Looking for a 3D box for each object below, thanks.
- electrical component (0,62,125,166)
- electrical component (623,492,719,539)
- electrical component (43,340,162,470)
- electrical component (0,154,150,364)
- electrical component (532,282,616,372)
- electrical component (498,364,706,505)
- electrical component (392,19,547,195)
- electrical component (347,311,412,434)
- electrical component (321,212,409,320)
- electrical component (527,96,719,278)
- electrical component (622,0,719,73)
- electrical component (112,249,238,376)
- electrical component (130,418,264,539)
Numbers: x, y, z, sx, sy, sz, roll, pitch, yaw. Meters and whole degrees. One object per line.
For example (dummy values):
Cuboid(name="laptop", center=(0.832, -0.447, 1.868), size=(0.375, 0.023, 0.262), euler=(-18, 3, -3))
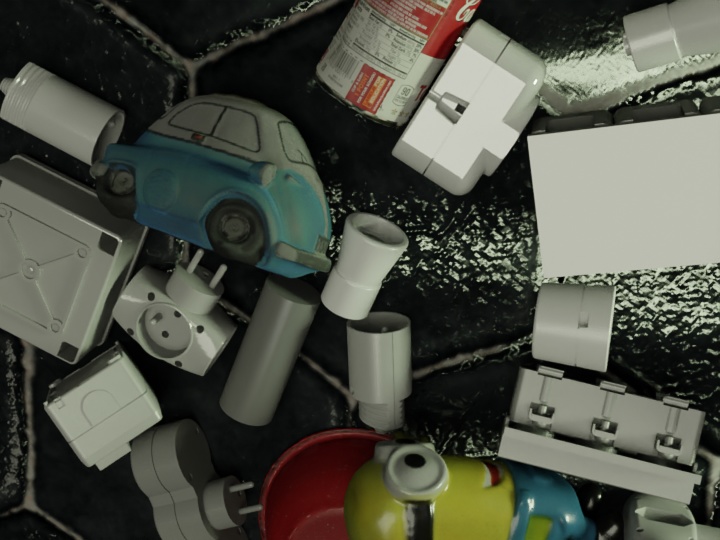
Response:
Cuboid(name="electrical component", center=(-0.205, -0.107, 0.724), size=(0.081, 0.043, 0.043), euler=(28, 111, 2))
Cuboid(name="electrical component", center=(0.215, 0.185, 0.710), size=(0.079, 0.077, 0.043), euler=(10, 110, 9))
Cuboid(name="electrical component", center=(-0.180, 0.095, 0.763), size=(0.062, 0.096, 0.061), euler=(-33, 100, -9))
Cuboid(name="electrical component", center=(-0.218, -0.008, 0.753), size=(0.109, 0.056, 0.108), euler=(27, 112, 3))
Cuboid(name="electrical component", center=(0.138, 0.035, 0.691), size=(0.047, 0.055, 0.055), euler=(7, 109, 14))
Cuboid(name="electrical component", center=(0.156, 0.103, 0.700), size=(0.121, 0.079, 0.063), euler=(13, 88, 8))
Cuboid(name="electrical component", center=(0.071, -0.097, 0.662), size=(0.059, 0.053, 0.095), euler=(33, 112, 0))
Cuboid(name="electrical component", center=(0.014, 0.073, 0.736), size=(0.043, 0.043, 0.081), euler=(2, 108, 12))
Cuboid(name="electrical component", center=(0.000, 0.000, 0.717), size=(0.044, 0.044, 0.065), euler=(26, 116, 3))
Cuboid(name="electrical component", center=(0.182, -0.052, 0.647), size=(0.150, 0.061, 0.089), euler=(-5, 107, 14))
Cuboid(name="electrical component", center=(0.187, -0.141, 0.629), size=(0.065, 0.044, 0.044), euler=(-14, 104, 21))
Cuboid(name="electrical component", center=(-0.120, 0.022, 0.748), size=(0.077, 0.044, 0.079), euler=(34, 112, 0))
Cuboid(name="electrical component", center=(-0.107, 0.173, 0.790), size=(0.074, 0.052, 0.138), euler=(-16, 104, 17))
